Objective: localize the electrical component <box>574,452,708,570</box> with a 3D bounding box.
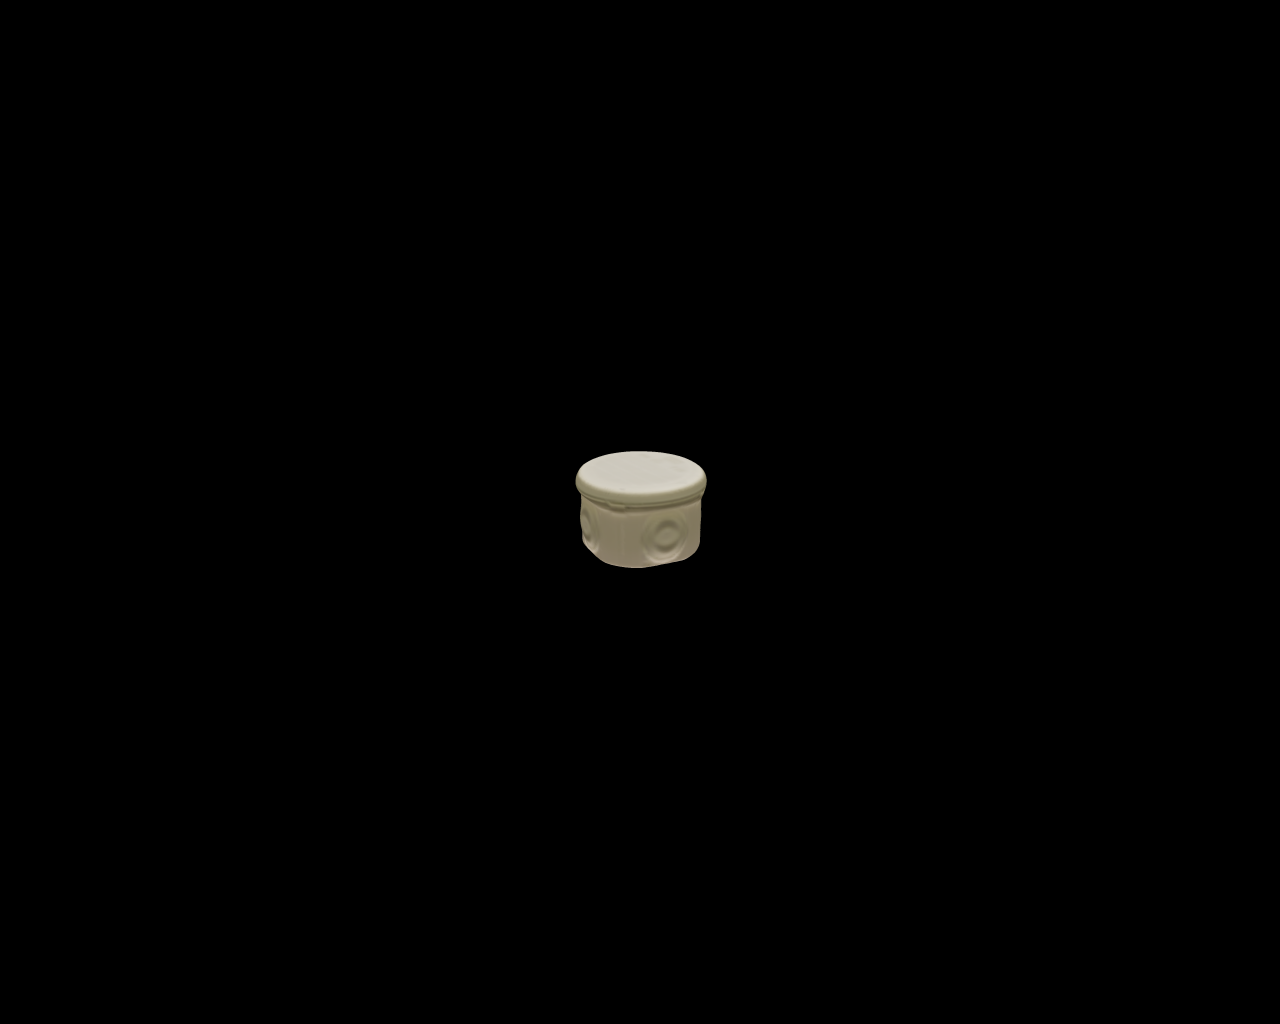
[{"bbox_3d":[0.001,-0.003,0.650,0.080,0.050,0.080,0,22,0],"label":"electrical component"}]
